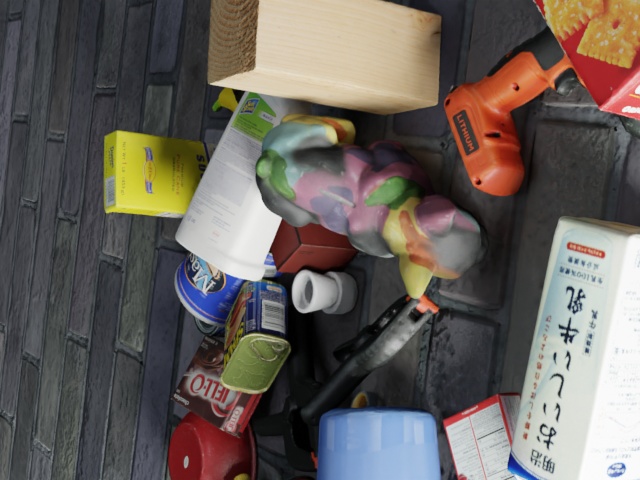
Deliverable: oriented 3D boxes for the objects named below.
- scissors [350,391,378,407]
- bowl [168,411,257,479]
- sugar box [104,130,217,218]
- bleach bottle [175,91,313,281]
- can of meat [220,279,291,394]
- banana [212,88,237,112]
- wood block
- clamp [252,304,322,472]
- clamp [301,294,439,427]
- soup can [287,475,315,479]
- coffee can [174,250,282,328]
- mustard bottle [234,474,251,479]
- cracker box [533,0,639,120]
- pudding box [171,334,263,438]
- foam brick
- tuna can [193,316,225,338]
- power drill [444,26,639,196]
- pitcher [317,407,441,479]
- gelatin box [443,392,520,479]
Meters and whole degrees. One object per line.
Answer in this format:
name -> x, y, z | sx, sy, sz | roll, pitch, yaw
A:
scissors -> 0.013, 0.247, 1.062 | 0.096, 0.016, 0.201 | -13, 56, 65
bowl -> -0.140, 0.267, 1.300 | 0.162, 0.055, 0.162 | -9, 80, 55
sugar box -> -0.170, -0.073, 1.276 | 0.048, 0.175, 0.093 | -12, 77, 57
bleach bottle -> -0.055, -0.092, 1.085 | 0.103, 0.068, 0.251 | 30, 99, 34
can of meat -> -0.070, 0.104, 1.168 | 0.084, 0.057, 0.102 | -92, 22, -44
banana -> -0.080, -0.135, 1.280 | 0.198, 0.037, 0.070 | -122, 31, -42
wood block -> 0.006, -0.181, 1.006 | 0.090, 0.205, 0.091 | -3, 83, 55
clamp -> -0.024, 0.187, 1.129 | 0.210, 0.036, 0.165 | -117, 41, -57
clamp -> 0.051, 0.101, 1.035 | 0.172, 0.039, 0.120 | -43, 13, 24
soup can -> -0.008, 0.300, 1.091 | 0.102, 0.068, 0.068 | 47, 124, 46
coffee can -> -0.092, 0.019, 1.216 | 0.140, 0.102, 0.103 | -52, 46, 39
mustard bottle -> -0.059, 0.343, 1.169 | 0.096, 0.058, 0.192 | -56, 44, 37
cracker box -> 0.219, -0.175, 0.733 | 0.072, 0.163, 0.214 | -48, 49, 38
pudding box -> -0.114, 0.170, 1.254 | 0.114, 0.039, 0.090 | 17, 75, 51
foam brick -> -0.007, 0.001, 1.119 | 0.053, 0.078, 0.051 | -48, 48, 40
tuna can -> -0.124, 0.078, 1.317 | 0.086, 0.033, 0.086 | -11, 77, 55
power drill -> 0.191, -0.117, 0.864 | 0.188, 0.057, 0.184 | -44, 48, 41
pitcher -> 0.064, 0.274, 0.953 | 0.145, 0.149, 0.243 | 145, 127, -68
gelatin box -> 0.149, 0.184, 0.911 | 0.073, 0.030, 0.089 | -39, 56, 45
